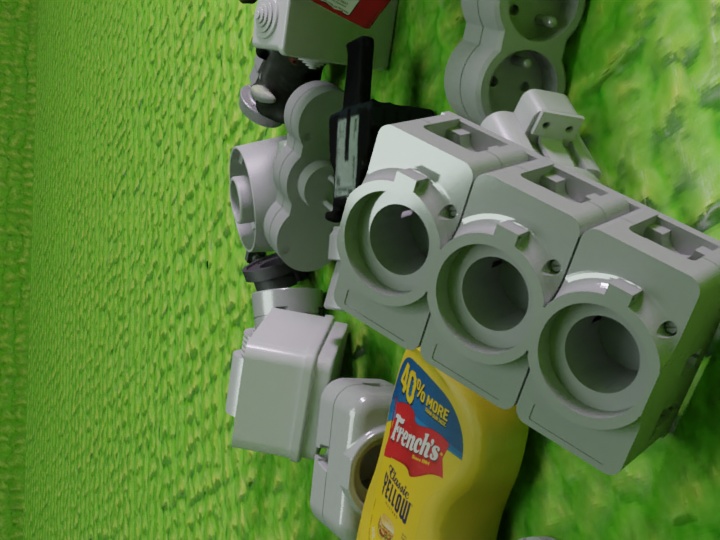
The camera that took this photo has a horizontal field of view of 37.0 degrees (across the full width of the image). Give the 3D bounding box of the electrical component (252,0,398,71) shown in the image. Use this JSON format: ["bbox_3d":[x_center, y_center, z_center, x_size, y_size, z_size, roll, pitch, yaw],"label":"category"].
[{"bbox_3d":[-0.023,-0.188,0.741,0.048,0.100,0.099,22,106,52],"label":"electrical component"}]

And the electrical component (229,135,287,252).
[{"bbox_3d":[-0.075,-0.064,0.910,0.099,0.064,0.099,171,90,-73],"label":"electrical component"}]

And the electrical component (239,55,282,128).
[{"bbox_3d":[-0.074,-0.155,0.917,0.055,0.048,0.066,-57,36,35],"label":"electrical component"}]

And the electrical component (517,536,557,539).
[{"bbox_3d":[0.073,0.169,0.513,0.080,0.051,0.080,-176,90,-67],"label":"electrical component"}]

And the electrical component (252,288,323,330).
[{"bbox_3d":[-0.055,0.041,0.829,0.055,0.055,0.047,158,111,-64],"label":"electrical component"}]

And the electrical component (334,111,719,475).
[{"bbox_3d":[0.068,0.005,0.452,0.150,0.062,0.089,31,119,28],"label":"electrical component"}]

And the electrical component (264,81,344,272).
[{"bbox_3d":[-0.029,-0.064,0.788,0.073,0.052,0.138,-135,53,-60],"label":"electrical component"}]

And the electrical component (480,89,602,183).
[{"bbox_3d":[0.084,-0.038,0.517,0.057,0.058,0.078,-107,31,-45],"label":"electrical component"}]

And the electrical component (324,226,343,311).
[{"bbox_3d":[0.000,0.000,0.719,0.045,0.045,0.055,-175,89,-67],"label":"electrical component"}]

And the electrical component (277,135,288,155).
[{"bbox_3d":[-0.048,-0.068,0.846,0.040,0.040,0.078,-167,83,-66],"label":"electrical component"}]

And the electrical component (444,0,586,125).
[{"bbox_3d":[0.076,-0.143,0.558,0.074,0.052,0.138,-138,56,-61],"label":"electrical component"}]

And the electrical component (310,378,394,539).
[{"bbox_3d":[0.007,0.120,0.671,0.059,0.054,0.095,-166,81,-66],"label":"electrical component"}]

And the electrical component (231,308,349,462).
[{"bbox_3d":[-0.046,0.077,0.745,0.113,0.057,0.078,-65,-15,-78],"label":"electrical component"}]

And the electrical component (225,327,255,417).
[{"bbox_3d":[-0.087,0.082,0.907,0.043,0.043,0.081,-152,69,-65],"label":"electrical component"}]
